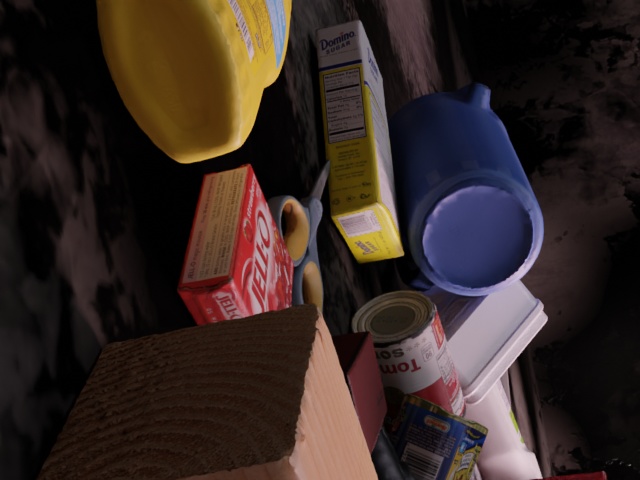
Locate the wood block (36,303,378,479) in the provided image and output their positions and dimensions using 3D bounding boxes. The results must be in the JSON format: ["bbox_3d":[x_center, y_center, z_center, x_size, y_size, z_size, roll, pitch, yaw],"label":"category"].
[{"bbox_3d":[-0.017,0.140,0.402,0.090,0.090,0.206,-77,152,-61],"label":"wood block"}]

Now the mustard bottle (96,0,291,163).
[{"bbox_3d":[-0.051,-0.116,0.535,0.191,0.058,0.096,-73,144,-63],"label":"mustard bottle"}]

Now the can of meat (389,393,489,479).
[{"bbox_3d":[0.076,0.160,0.755,0.084,0.057,0.102,-67,158,-7],"label":"can of meat"}]

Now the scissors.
[{"bbox_3d":[-0.005,0.001,0.720,0.201,0.016,0.096,-37,116,-75],"label":"scissors"}]

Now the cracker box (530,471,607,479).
[{"bbox_3d":[0.133,0.252,0.761,0.213,0.164,0.072,-54,133,-71],"label":"cracker box"}]

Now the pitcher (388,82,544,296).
[{"bbox_3d":[0.119,-0.033,0.952,0.243,0.145,0.149,-90,159,-70],"label":"pitcher"}]

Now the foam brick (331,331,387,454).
[{"bbox_3d":[0.004,0.090,0.605,0.078,0.051,0.053,-46,125,-73],"label":"foam brick"}]

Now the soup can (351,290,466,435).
[{"bbox_3d":[0.069,0.098,0.827,0.068,0.068,0.102,-79,154,-57],"label":"soup can"}]

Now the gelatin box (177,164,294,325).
[{"bbox_3d":[-0.039,0.018,0.536,0.089,0.030,0.073,-86,159,-49],"label":"gelatin box"}]

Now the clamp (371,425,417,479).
[{"bbox_3d":[0.044,0.157,0.646,0.171,0.039,0.120,62,-6,17],"label":"clamp"}]

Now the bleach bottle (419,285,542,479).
[{"bbox_3d":[0.153,0.163,1.008,0.251,0.068,0.102,66,13,0],"label":"bleach bottle"}]

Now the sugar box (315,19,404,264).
[{"bbox_3d":[0.031,-0.080,0.868,0.093,0.048,0.176,59,21,-60],"label":"sugar box"}]
